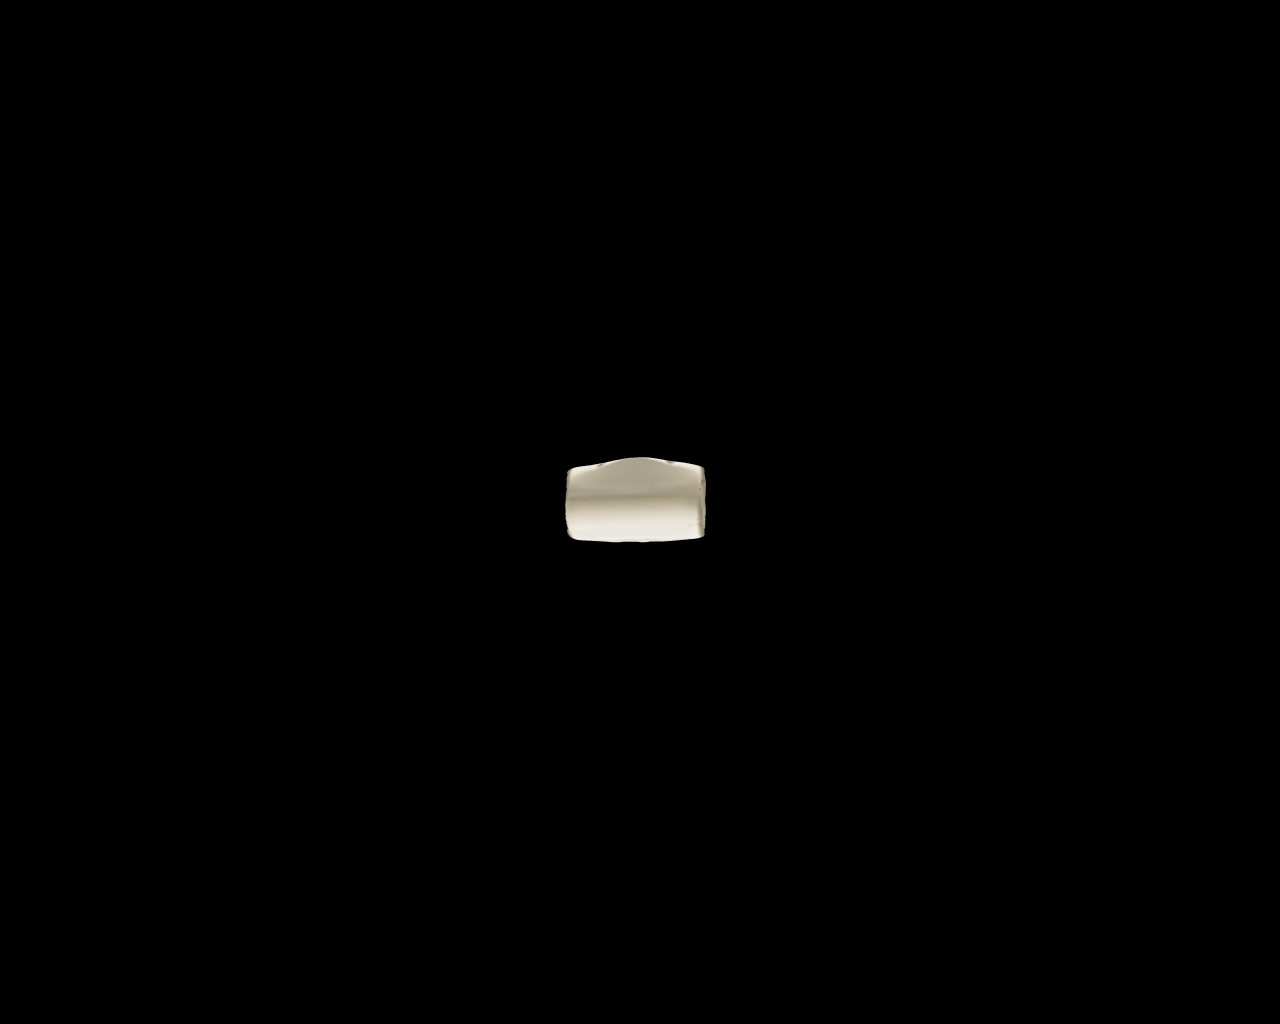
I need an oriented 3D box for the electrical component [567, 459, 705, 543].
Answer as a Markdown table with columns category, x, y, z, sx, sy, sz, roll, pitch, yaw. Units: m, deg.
| category | x | y | z | sx | sy | sz | roll | pitch | yaw |
| --- | --- | --- | --- | --- | --- | --- | --- | --- | --- |
| electrical component | 0.001 | -0.003 | 0.650 | 0.077 | 0.043 | 0.079 | -1 | -11 | 7 |
